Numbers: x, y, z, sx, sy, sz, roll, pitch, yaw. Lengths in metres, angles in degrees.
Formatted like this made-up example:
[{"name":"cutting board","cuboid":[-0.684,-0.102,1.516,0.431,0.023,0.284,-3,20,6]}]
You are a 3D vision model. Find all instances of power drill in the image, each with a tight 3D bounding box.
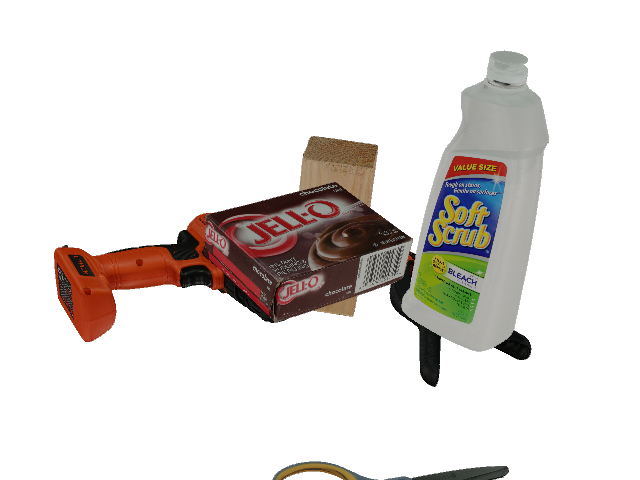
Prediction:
[{"name":"power drill","cuboid":[-0.133,0.038,0.961,0.187,0.057,0.185,-10,26,-26]}]

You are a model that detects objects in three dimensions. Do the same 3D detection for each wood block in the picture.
[{"name":"wood block","cuboid":[0.015,-0.019,1.373,0.090,0.206,0.090,8,25,3]}]

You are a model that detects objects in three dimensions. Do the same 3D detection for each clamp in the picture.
[{"name":"clamp","cuboid":[0.131,0.072,1.071,0.120,0.039,0.171,-2,44,-22]}]

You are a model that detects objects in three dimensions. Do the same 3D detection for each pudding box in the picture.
[{"name":"pudding box","cuboid":[-0.009,0.005,0.722,0.113,0.039,0.090,-14,38,-34]}]

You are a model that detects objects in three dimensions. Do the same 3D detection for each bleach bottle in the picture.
[{"name":"bleach bottle","cuboid":[0.130,-0.035,0.881,0.103,0.251,0.067,29,39,35]}]

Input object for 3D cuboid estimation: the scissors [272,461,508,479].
[{"name":"scissors","cuboid":[0.060,0.216,0.853,0.201,0.096,0.016,5,-45,-6]}]
